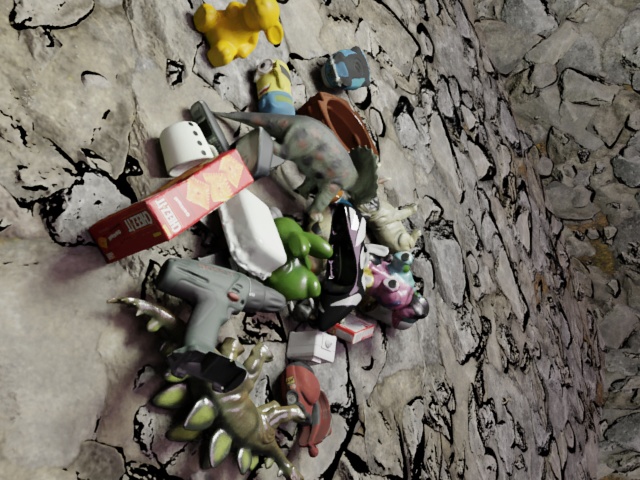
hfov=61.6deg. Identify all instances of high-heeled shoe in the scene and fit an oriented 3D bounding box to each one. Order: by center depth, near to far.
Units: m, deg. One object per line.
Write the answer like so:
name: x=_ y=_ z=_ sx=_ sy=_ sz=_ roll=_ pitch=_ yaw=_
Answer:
high-heeled shoe: x=0.034 y=0.049 z=1.079 sx=0.145 sy=0.086 sz=0.249 roll=56 pitch=49 yaw=-40

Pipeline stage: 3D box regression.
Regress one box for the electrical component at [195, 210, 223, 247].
electrical component: x=-0.206 y=-0.034 z=0.999 sx=0.063 sy=0.021 sz=0.094 roll=45 pitch=47 yaw=-33

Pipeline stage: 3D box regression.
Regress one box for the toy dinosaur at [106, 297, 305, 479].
toy dinosaur: x=-0.165 y=0.252 z=0.891 sx=0.471 sy=0.105 sz=0.198 roll=58 pitch=44 yaw=-13

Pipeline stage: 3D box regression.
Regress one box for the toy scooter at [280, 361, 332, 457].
toy scooter: x=-0.025 y=0.334 z=1.039 sx=0.135 sy=0.075 sz=0.183 roll=-77 pitch=144 yaw=-63

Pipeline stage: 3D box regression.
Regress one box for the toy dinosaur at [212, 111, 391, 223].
toy dinosaur: x=-0.016 y=-0.180 z=1.118 sx=0.404 sy=0.192 sz=0.131 roll=40 pitch=18 yaw=-28

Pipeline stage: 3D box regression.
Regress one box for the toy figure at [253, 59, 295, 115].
toy figure: x=-0.098 y=-0.312 z=1.183 sx=0.089 sy=0.082 sz=0.180 roll=27 pitch=48 yaw=-67

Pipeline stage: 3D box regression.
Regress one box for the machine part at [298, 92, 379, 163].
machine part: x=0.043 y=-0.244 z=1.297 sx=0.201 sy=0.087 sz=0.201 roll=-6 pitch=68 yaw=-56

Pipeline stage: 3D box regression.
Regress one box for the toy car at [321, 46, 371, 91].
toy car: x=0.057 y=-0.434 z=1.400 sx=0.161 sy=0.103 sz=0.109 roll=-32 pitch=106 yaw=-47

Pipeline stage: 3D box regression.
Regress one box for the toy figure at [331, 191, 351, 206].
toy figure: x=0.041 y=-0.090 z=1.300 sx=0.058 sy=0.064 sz=0.154 roll=-38 pitch=107 yaw=-11

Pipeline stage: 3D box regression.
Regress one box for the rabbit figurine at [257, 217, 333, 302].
rabbit figurine: x=-0.063 y=0.034 z=1.050 sx=0.121 sy=0.159 sz=0.170 roll=-2 pitch=80 yaw=-43

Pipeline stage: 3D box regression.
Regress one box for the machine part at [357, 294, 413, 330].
machine part: x=0.170 y=0.170 z=1.356 sx=0.243 sy=0.079 sz=0.079 roll=31 pitch=55 yaw=-41

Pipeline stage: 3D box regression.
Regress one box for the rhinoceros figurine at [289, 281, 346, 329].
rhinoceros figurine: x=0.010 y=0.133 z=1.172 sx=0.190 sy=0.073 sz=0.112 roll=-32 pitch=105 yaw=-52

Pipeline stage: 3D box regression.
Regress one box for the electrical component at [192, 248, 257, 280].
electrical component: x=-0.174 y=0.075 z=0.973 sx=0.134 sy=0.058 sz=0.114 roll=-16 pitch=93 yaw=-53

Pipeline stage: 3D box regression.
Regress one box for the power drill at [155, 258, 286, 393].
power drill: x=-0.149 y=0.126 z=0.839 sx=0.232 sy=0.086 sz=0.207 roll=27 pitch=41 yaw=-25

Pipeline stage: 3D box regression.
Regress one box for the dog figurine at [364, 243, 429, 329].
dog figurine: x=0.152 y=0.116 z=1.227 sx=0.108 sy=0.192 sz=0.219 roll=-64 pitch=153 yaw=-28

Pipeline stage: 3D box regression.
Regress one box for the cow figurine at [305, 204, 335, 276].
cow figurine: x=-0.002 y=-0.004 z=1.194 sx=0.127 sy=0.085 sz=0.195 roll=41 pitch=45 yaw=-33

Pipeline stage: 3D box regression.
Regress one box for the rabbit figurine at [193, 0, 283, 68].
rabbit figurine: x=-0.143 y=-0.435 z=1.093 sx=0.162 sy=0.173 sz=0.122 roll=-18 pitch=88 yaw=-48

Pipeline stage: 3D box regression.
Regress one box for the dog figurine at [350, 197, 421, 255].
dog figurine: x=0.156 y=-0.034 z=1.411 sx=0.190 sy=0.121 sz=0.172 roll=4 pitch=71 yaw=-36

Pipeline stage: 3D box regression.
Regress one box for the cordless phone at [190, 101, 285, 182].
cordless phone: x=-0.164 y=-0.191 z=1.006 sx=0.089 sy=0.147 sz=0.184 roll=-37 pitch=103 yaw=-39
